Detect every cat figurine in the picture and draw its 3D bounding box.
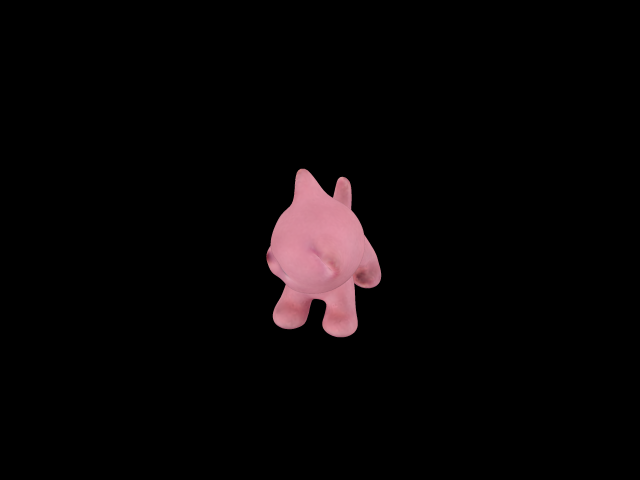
[{"bbox_3d":[0.004,0.001,0.400,0.067,0.118,0.128,8,32,14],"label":"cat figurine"}]
